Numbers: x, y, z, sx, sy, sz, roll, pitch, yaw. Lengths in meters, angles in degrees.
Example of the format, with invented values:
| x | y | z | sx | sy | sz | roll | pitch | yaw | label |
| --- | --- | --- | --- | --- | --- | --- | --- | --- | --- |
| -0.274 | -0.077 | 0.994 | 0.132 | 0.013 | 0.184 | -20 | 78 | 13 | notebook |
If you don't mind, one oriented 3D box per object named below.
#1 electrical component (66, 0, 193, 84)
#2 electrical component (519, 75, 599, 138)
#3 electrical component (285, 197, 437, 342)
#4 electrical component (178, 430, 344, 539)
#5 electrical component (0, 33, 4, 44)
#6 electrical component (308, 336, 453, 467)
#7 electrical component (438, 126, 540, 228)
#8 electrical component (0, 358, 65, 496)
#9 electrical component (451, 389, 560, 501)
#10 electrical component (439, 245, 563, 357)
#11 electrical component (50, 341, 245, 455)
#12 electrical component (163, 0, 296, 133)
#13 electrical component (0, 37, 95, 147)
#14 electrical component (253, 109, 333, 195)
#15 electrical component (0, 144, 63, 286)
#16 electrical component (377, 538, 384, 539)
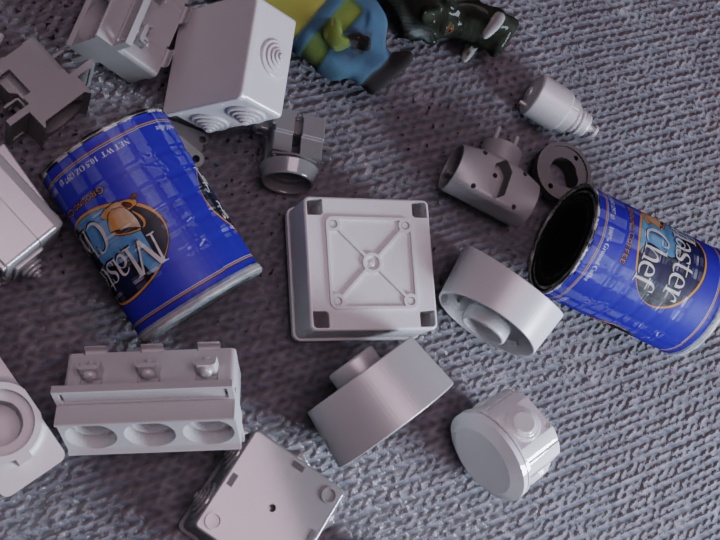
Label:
| x | y | z | sx | sy | sz | roll | pitch | yaw | label |
| --- | --- | --- | --- | --- | --- | --- | --- | --- | --- |
| -0.169 | -0.212 | 0.835 | 0.063 | 0.079 | 0.121 | 34 | 66 | -39 | electrical component |
| 0.181 | -0.143 | 0.970 | 0.078 | 0.040 | 0.040 | 28 | 70 | -13 | electrical component |
| 0.000 | 0.000 | 0.859 | 0.109 | 0.056 | 0.108 | 0 | 78 | -21 | electrical component |
| -0.071 | 0.177 | 0.796 | 0.100 | 0.048 | 0.099 | 37 | 67 | -9 | electrical component |
| -0.340 | -0.115 | 0.734 | 0.105 | 0.060 | 0.186 | 18 | 71 | 6 | electrical component |
| 0.010 | 0.093 | 0.817 | 0.108 | 0.108 | 0.060 | -34 | 85 | -24 | electrical component |
| 0.117 | -0.087 | 0.931 | 0.077 | 0.043 | 0.079 | 26 | 70 | -13 | electrical component |
| -0.249 | 0.107 | 0.740 | 0.050 | 0.056 | 0.089 | -35 | 92 | -24 | electrical component |
| 0.115 | 0.139 | 0.860 | 0.051 | 0.080 | 0.080 | -30 | 90 | -29 | electrical component |
| 0.116 | 0.024 | 0.878 | 0.099 | 0.099 | 0.064 | 37 | 74 | -10 | electrical component |
| -0.146 | 0.091 | 0.758 | 0.121 | 0.078 | 0.063 | -2 | 53 | 0 | electrical component |
| -0.100 | -0.158 | 0.835 | 0.048 | 0.100 | 0.099 | 23 | 69 | -47 | electrical component |
| -0.242 | -0.135 | 0.806 | 0.064 | 0.042 | 0.081 | 46 | 66 | -2 | electrical component |
| -0.056 | -0.094 | 0.866 | 0.066 | 0.048 | 0.055 | 12 | 67 | -18 | electrical component |
| -0.254 | -0.037 | 0.768 | 0.096 | 0.062 | 0.061 | 48 | 66 | -5 | electrical component |
| 0.028 | 0.236 | 0.824 | 0.043 | 0.043 | 0.062 | -35 | 90 | -24 | electrical component |
